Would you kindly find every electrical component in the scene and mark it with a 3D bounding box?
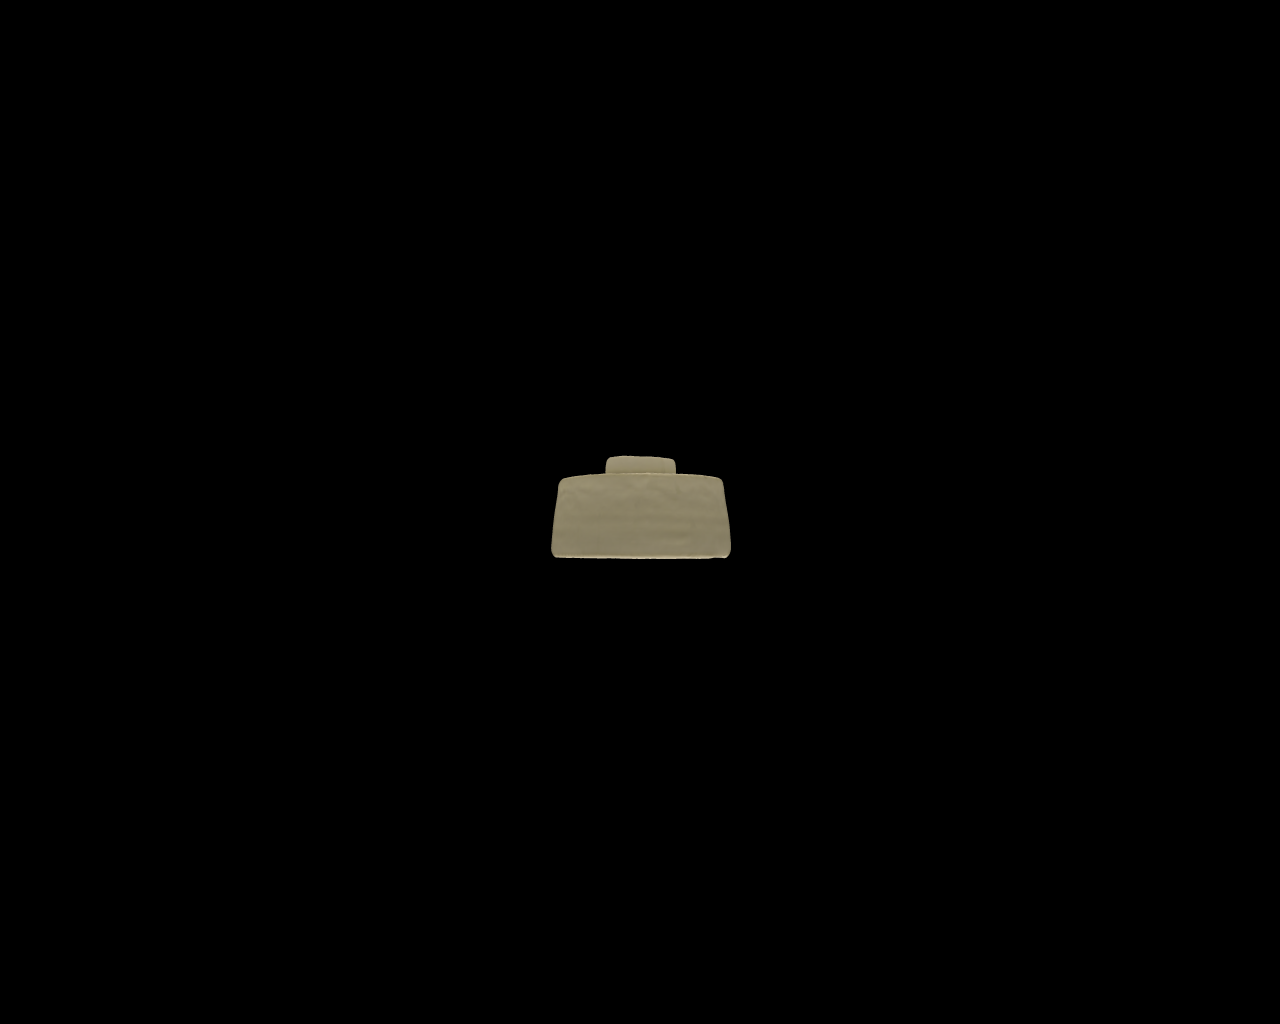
[{"bbox_3d":[0.001,-0.003,0.650,0.108,0.060,0.108,0,-2,0],"label":"electrical component"}]
